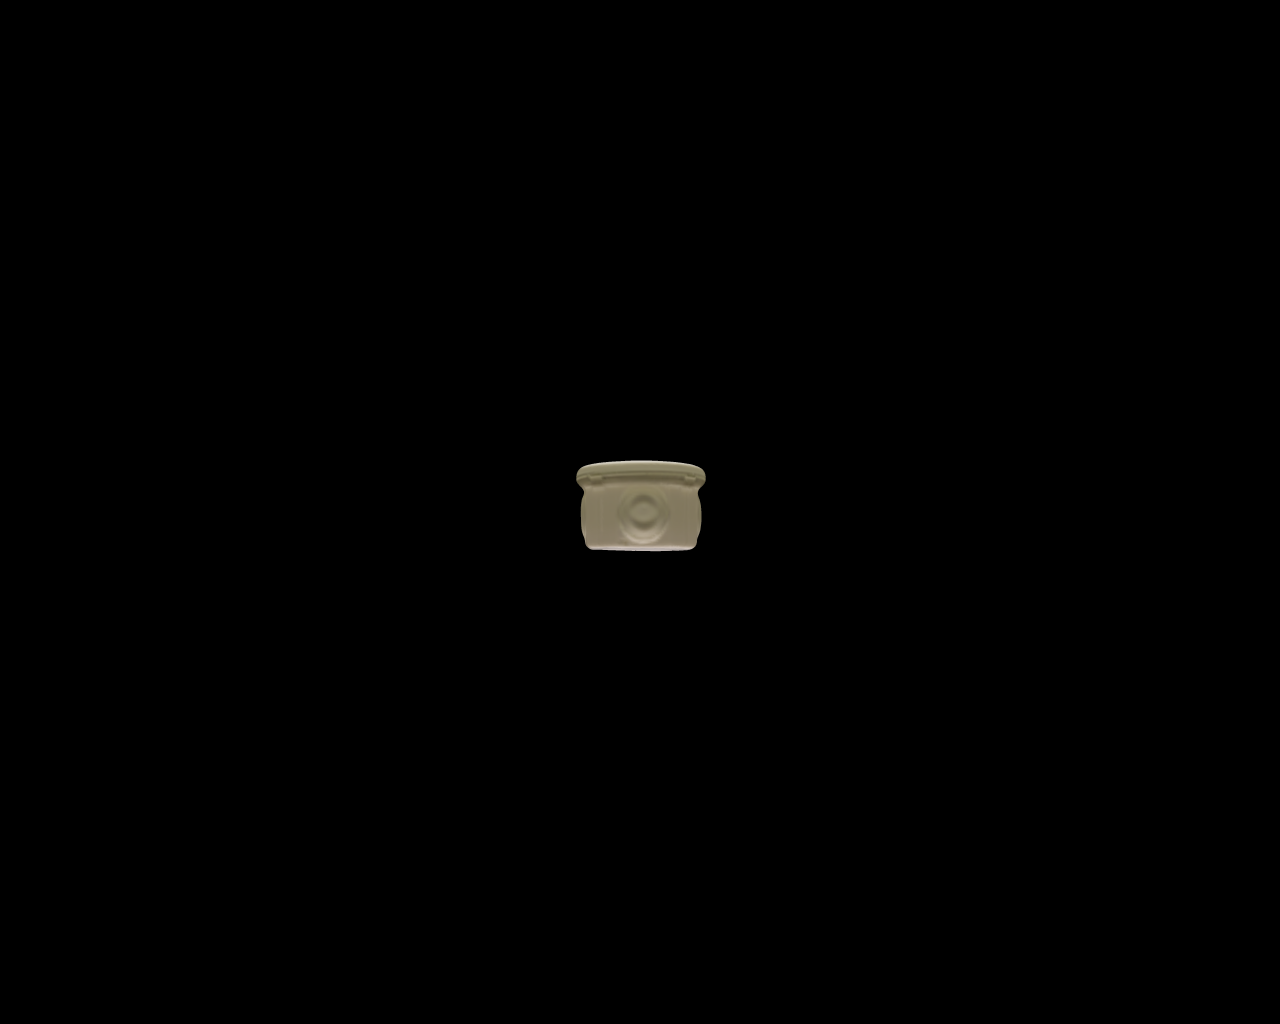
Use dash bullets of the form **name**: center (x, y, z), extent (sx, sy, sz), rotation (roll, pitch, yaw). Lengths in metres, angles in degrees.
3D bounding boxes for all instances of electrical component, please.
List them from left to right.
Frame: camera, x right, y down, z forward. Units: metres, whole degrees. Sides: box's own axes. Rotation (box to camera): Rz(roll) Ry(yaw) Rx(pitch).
- **electrical component**: center (0.001, -0.003, 0.650), extent (0.080, 0.051, 0.080), rotation (0, -3, 0)
